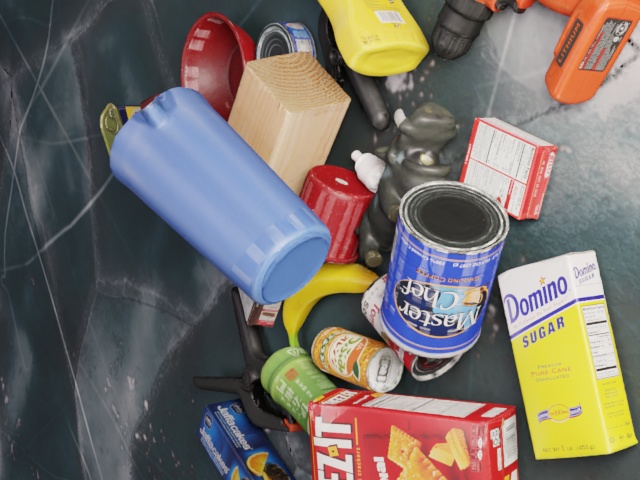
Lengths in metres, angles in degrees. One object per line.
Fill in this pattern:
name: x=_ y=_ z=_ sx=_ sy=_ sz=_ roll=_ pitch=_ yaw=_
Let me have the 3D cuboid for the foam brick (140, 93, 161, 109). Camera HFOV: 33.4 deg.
foam brick: x=-0.198 y=-0.170 z=1.466 sx=0.053 sy=0.078 sz=0.051 roll=-17 pitch=80 yaw=54

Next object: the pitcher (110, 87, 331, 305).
pitcher: x=-0.101 y=-0.040 z=1.148 sx=0.243 sy=0.148 sz=0.145 roll=44 pitch=121 yaw=25

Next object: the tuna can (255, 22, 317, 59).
tuna can: x=-0.042 y=-0.219 z=1.282 sx=0.086 sy=0.033 sz=0.086 roll=11 pitch=104 yaw=53

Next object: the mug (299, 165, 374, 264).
mug: x=0.014 y=-0.036 z=1.200 sx=0.117 sy=0.093 sz=0.082 roll=-89 pitch=17 yaw=-65

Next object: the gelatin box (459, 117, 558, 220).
gelatin box: x=0.177 y=-0.068 z=1.009 sx=0.089 sy=0.030 sz=0.073 roll=34 pitch=120 yaw=46

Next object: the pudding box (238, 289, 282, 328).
pudding box: x=-0.073 y=0.040 z=1.337 sx=0.113 sy=0.039 sz=0.090 roll=-108 pitch=31 yaw=-51

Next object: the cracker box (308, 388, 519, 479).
cracker box: x=0.093 y=0.246 z=1.087 sx=0.214 sy=0.071 sz=0.164 roll=0 pitch=96 yaw=34

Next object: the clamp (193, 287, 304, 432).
clamp: x=-0.090 y=0.186 z=1.401 sx=0.210 sy=0.036 sz=0.165 roll=50 pitch=123 yaw=34

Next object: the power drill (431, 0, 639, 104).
power drill: x=0.184 y=-0.204 z=0.954 sx=0.188 sy=0.057 sz=0.185 roll=53 pitch=134 yaw=35

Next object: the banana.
banana: x=0.004 y=0.064 z=1.265 sx=0.069 sy=0.037 sz=0.198 roll=53 pitch=140 yaw=5

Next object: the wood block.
wood block: x=-0.053 y=-0.104 z=1.226 sx=0.091 sy=0.090 sz=0.206 roll=51 pitch=139 yaw=26

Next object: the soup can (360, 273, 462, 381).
soup can: x=0.096 y=0.087 z=1.111 sx=0.102 sy=0.068 sz=0.069 roll=51 pitch=133 yaw=37

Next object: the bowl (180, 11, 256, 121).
bowl: x=-0.117 y=-0.210 z=1.368 sx=0.162 sy=0.055 sz=0.162 roll=12 pitch=105 yaw=53

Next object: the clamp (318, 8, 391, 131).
clamp: x=0.036 y=-0.198 z=1.176 sx=0.120 sy=0.039 sz=0.171 roll=17 pitch=116 yaw=45

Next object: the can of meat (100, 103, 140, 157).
can of meat: x=-0.262 y=-0.148 z=1.551 sx=0.058 sy=0.083 sz=0.102 roll=-44 pitch=61 yaw=48

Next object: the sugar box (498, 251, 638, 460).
sugar box: x=0.220 y=0.105 z=0.963 sx=0.094 sy=0.048 sz=0.176 roll=-23 pitch=78 yaw=53

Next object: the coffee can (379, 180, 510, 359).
coffee can: x=0.116 y=0.029 z=1.020 sx=0.103 sy=0.102 sz=0.140 roll=50 pitch=146 yaw=38

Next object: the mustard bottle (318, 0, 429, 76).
mustard bottle: x=0.036 y=-0.262 z=1.115 sx=0.058 sy=0.096 sz=0.192 roll=-49 pitch=57 yaw=46
